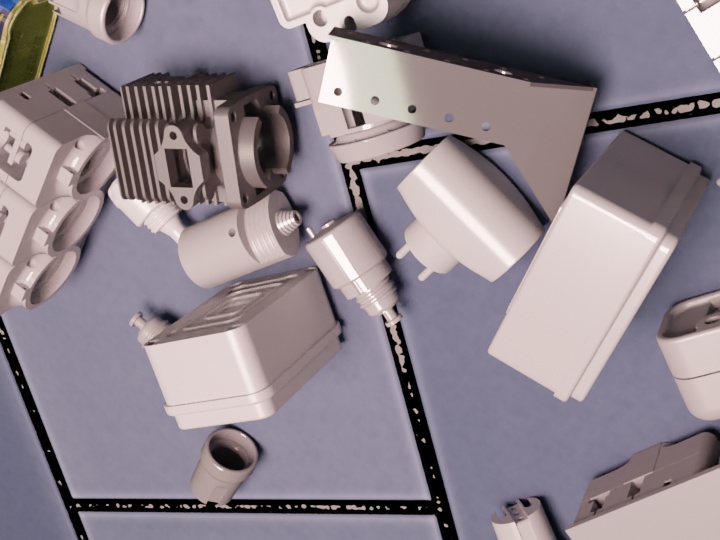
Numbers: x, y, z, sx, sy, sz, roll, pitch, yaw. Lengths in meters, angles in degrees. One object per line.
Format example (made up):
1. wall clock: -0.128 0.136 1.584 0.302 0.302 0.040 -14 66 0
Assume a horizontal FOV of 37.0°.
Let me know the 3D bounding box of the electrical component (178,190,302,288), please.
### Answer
1. electrical component: -0.071 -0.020 0.683 0.081 0.043 0.043 -20 103 30

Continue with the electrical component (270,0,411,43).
1. electrical component: -0.002 -0.159 0.580 0.078 0.057 0.058 -14 106 29

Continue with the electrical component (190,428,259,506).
1. electrical component: -0.099 0.143 0.775 0.040 0.040 0.046 35 128 7

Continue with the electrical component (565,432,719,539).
1. electrical component: 0.228 0.140 0.609 0.186 0.060 0.105 -33 97 33

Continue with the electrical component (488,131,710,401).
1. electrical component: 0.125 -0.004 0.562 0.056 0.109 0.108 30 122 13

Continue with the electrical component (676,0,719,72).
1. electrical component: 0.196 -0.119 0.510 0.056 0.050 0.089 -29 98 32

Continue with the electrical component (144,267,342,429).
1. electrical component: -0.069 0.048 0.673 0.078 0.113 0.057 -12 105 29

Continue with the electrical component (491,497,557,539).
1. electrical component: 0.109 0.176 0.694 0.040 0.040 0.046 -18 99 30

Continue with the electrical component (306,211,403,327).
1. electrical component: 0.000 0.000 0.662 0.040 0.040 0.078 -30 98 32

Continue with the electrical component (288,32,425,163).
1. electrical component: 0.004 -0.095 0.607 0.078 0.058 0.057 -10 105 28

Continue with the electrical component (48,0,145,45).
1. electrical component: -0.163 -0.165 0.662 0.046 0.040 0.040 26 121 20

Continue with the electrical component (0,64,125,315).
1. electrical component: -0.210 -0.048 0.707 0.062 0.089 0.150 36 123 6

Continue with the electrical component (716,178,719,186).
1. electrical component: 0.221 -0.044 0.538 0.079 0.043 0.077 16 118 19

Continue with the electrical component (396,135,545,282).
1. electrical component: 0.053 -0.024 0.624 0.077 0.043 0.079 45 123 0

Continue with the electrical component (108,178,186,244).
1. electrical component: -0.135 -0.040 0.709 0.061 0.035 0.035 46 123 -4

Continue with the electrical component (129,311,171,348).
1. electrical component: -0.126 0.057 0.746 0.078 0.040 0.040 37 123 5

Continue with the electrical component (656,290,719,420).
1. electrical component: 0.216 0.042 0.573 0.095 0.054 0.059 -20 103 31
